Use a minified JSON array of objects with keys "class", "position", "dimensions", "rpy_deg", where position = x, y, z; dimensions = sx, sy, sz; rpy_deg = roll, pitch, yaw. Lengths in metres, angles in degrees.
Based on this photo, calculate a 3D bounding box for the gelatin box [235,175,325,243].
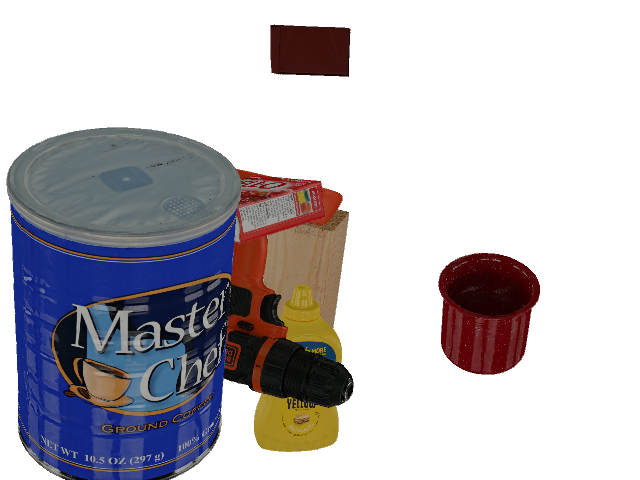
[{"class":"gelatin box","position":[-0.052,-0.025,0.759],"dimensions":[0.073,0.030,0.089],"rpy_deg":[-17,16,-32]}]

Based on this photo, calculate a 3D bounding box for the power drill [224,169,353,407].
[{"class":"power drill","position":[-0.040,0.040,0.935],"dimensions":[0.185,0.187,0.057],"rpy_deg":[15,0,21]}]

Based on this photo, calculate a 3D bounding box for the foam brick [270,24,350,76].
[{"class":"foam brick","position":[-0.011,-0.201,1.130],"dimensions":[0.078,0.051,0.053],"rpy_deg":[0,12,-12]}]

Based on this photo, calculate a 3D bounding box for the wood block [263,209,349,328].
[{"class":"wood block","position":[-0.026,0.061,1.454],"dimensions":[0.090,0.206,0.090],"rpy_deg":[12,21,11]}]

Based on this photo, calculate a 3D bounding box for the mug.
[{"class":"mug","position":[0.153,0.064,1.015],"dimensions":[0.093,0.081,0.117],"rpy_deg":[-10,40,-10]}]

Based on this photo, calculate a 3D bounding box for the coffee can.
[{"class":"coffee can","position":[-0.094,0.031,0.508],"dimensions":[0.102,0.140,0.103],"rpy_deg":[5,30,-3]}]

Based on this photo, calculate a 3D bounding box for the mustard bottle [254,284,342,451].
[{"class":"mustard bottle","position":[-0.024,0.142,1.208],"dimensions":[0.096,0.192,0.058],"rpy_deg":[-1,18,-11]}]
